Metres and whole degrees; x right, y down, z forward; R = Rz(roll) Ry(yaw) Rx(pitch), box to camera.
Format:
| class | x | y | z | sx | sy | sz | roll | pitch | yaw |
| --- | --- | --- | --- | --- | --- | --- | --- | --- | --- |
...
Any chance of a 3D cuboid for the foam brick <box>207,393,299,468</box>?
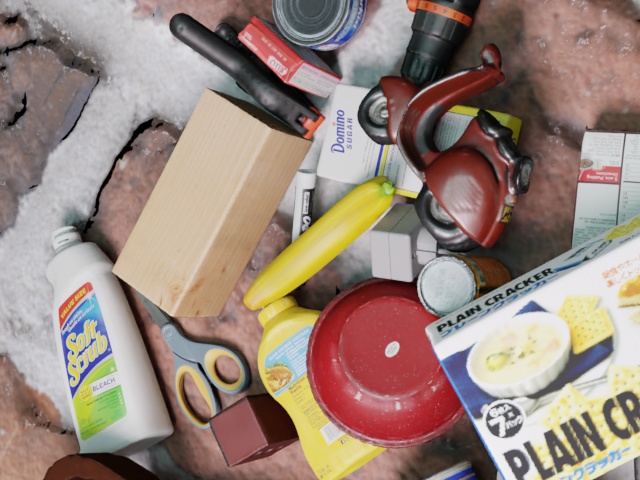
| class | x | y | z | sx | sy | sz | roll | pitch | yaw |
| --- | --- | --- | --- | --- | --- | --- | --- | --- | --- |
| foam brick | -0.060 | 0.181 | 1.027 | 0.053 | 0.078 | 0.051 | -34 | 73 | 22 |

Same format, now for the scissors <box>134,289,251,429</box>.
| class | x | y | z | sx | sy | sz | roll | pitch | yaw |
| --- | --- | --- | --- | --- | --- | --- | --- | --- | --- |
| scissors | -0.136 | 0.095 | 1.105 | 0.096 | 0.016 | 0.202 | -28 | 75 | 20 |

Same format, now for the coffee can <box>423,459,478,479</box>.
| class | x | y | z | sx | sy | sz | roll | pitch | yaw |
| --- | --- | --- | --- | --- | --- | --- | --- | --- | --- |
| coffee can | 0.116 | 0.275 | 0.919 | 0.103 | 0.102 | 0.140 | -33 | 73 | 20 |

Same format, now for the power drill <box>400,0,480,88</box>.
| class | x | y | z | sx | sy | sz | roll | pitch | yaw |
| --- | --- | --- | --- | --- | --- | --- | --- | --- | --- |
| power drill | 0.064 | -0.246 | 1.010 | 0.188 | 0.057 | 0.184 | 24 | 97 | 24 |

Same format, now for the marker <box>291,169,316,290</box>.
| class | x | y | z | sx | sy | sz | roll | pitch | yaw |
| --- | --- | --- | --- | --- | --- | --- | --- | --- | --- |
| marker | -0.018 | -0.009 | 1.034 | 0.020 | 0.020 | 0.121 | 15 | 111 | 26 |

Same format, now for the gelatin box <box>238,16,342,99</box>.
| class | x | y | z | sx | sy | sz | roll | pitch | yaw |
| --- | --- | --- | --- | --- | --- | --- | --- | --- | --- |
| gelatin box | -0.029 | -0.175 | 1.030 | 0.073 | 0.089 | 0.030 | 45 | 106 | 22 |

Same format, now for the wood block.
| class | x | y | z | sx | sy | sz | roll | pitch | yaw |
| --- | --- | --- | --- | --- | --- | --- | --- | --- | --- |
| wood block | -0.106 | -0.034 | 1.058 | 0.091 | 0.090 | 0.206 | 33 | 101 | 24 |

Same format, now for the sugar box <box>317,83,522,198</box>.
| class | x | y | z | sx | sy | sz | roll | pitch | yaw |
| --- | --- | --- | --- | --- | --- | --- | --- | --- | --- |
| sugar box | 0.089 | -0.085 | 0.991 | 0.176 | 0.048 | 0.093 | 16 | 95 | 30 |

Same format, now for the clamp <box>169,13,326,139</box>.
| class | x | y | z | sx | sy | sz | roll | pitch | yaw |
| --- | --- | --- | --- | --- | --- | --- | --- | --- | --- |
| clamp | -0.070 | -0.164 | 1.038 | 0.171 | 0.120 | 0.039 | 42 | 112 | 19 |

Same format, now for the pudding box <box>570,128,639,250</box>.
| class | x | y | z | sx | sy | sz | roll | pitch | yaw |
| --- | --- | --- | --- | --- | --- | --- | --- | --- | --- |
| pudding box | 0.264 | -0.037 | 0.905 | 0.090 | 0.039 | 0.113 | 6 | 91 | 26 |

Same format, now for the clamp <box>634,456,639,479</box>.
| class | x | y | z | sx | sy | sz | roll | pitch | yaw |
| --- | --- | --- | --- | --- | --- | --- | --- | --- | --- |
| clamp | 0.329 | 0.235 | 0.853 | 0.165 | 0.036 | 0.210 | -32 | 73 | 21 |

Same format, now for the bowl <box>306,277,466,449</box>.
| class | x | y | z | sx | sy | sz | roll | pitch | yaw |
| --- | --- | --- | --- | --- | --- | --- | --- | --- | --- |
| bowl | 0.064 | 0.101 | 0.950 | 0.162 | 0.055 | 0.162 | -2 | 71 | 6 |

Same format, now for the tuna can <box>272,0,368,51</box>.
| class | x | y | z | sx | sy | sz | roll | pitch | yaw |
| --- | --- | --- | --- | --- | --- | --- | --- | --- | --- |
| tuna can | -0.001 | -0.221 | 0.993 | 0.086 | 0.033 | 0.086 | 3 | 95 | 29 |

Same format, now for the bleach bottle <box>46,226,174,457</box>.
| class | x | y | z | sx | sy | sz | roll | pitch | yaw |
| --- | --- | --- | --- | --- | --- | --- | --- | --- | --- |
| bleach bottle | -0.240 | 0.106 | 1.131 | 0.103 | 0.068 | 0.251 | -29 | 72 | 21 |

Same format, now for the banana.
| class | x | y | z | sx | sy | sz | roll | pitch | yaw |
| --- | --- | --- | --- | --- | --- | --- | --- | --- | --- |
| banana | 0.005 | -0.004 | 0.990 | 0.198 | 0.069 | 0.037 | -42 | 77 | 28 |

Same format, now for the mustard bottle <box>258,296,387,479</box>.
| class | x | y | z | sx | sy | sz | roll | pitch | yaw |
| --- | --- | --- | --- | --- | --- | --- | --- | --- | --- |
| mustard bottle | -0.005 | 0.125 | 1.014 | 0.096 | 0.058 | 0.192 | -38 | 71 | 17 |
